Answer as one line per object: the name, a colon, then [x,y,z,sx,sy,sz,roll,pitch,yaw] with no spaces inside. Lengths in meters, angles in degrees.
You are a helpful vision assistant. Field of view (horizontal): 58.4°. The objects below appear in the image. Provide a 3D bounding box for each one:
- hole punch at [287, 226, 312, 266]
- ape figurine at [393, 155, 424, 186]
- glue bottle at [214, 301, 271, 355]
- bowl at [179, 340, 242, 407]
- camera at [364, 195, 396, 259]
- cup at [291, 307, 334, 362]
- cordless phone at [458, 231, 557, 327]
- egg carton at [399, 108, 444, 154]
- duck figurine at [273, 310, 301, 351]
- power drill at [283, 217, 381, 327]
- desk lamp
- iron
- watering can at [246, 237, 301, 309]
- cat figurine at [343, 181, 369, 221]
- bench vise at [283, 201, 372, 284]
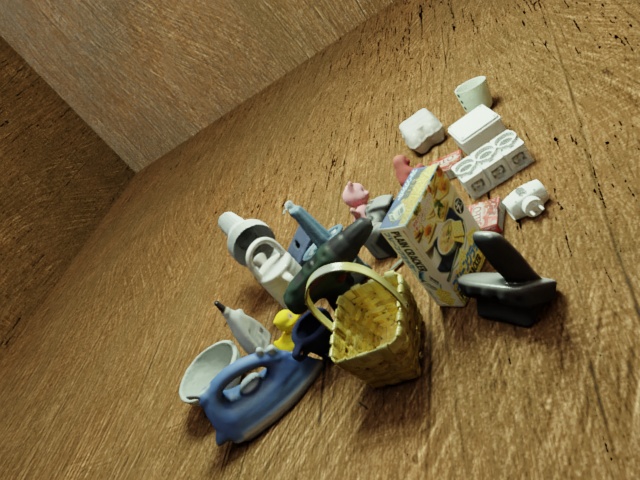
hole punch: [-0.040,0.020,1.474,0.101,0.091,0.108,-42,27,-3]
ape figurine: [0.217,-0.177,1.440,0.076,0.092,0.077,-50,28,-18]
glue bottle: [-0.179,0.194,1.295,0.037,0.173,0.078,-26,30,26]
bowl: [-0.231,0.313,1.290,0.167,0.075,0.167,-30,28,19]
camera: [0.169,-0.047,1.295,0.136,0.101,0.143,-13,38,43]
cup: [-0.002,0.206,1.134,0.091,0.095,0.118,-8,41,47]
cordless phone: [0.277,0.044,0.921,0.147,0.185,0.094,1,47,52]
egg carton: [0.279,-0.301,1.577,0.107,0.069,0.150,-35,27,11]
duck figurine: [-0.067,0.193,1.249,0.104,0.086,0.077,-44,27,-8]
power drill: [0.054,0.089,1.114,0.229,0.209,0.075,-37,27,7]
desk lamp: [-0.175,0.020,1.509,0.118,0.214,0.202,-45,27,-9]
iron: [-0.131,0.281,1.134,0.258,0.142,0.118,-39,27,3]
watering can: [-0.105,0.075,1.357,0.172,0.194,0.101,-9,40,46]
cat figurine: [0.094,-0.091,1.440,0.067,0.118,0.128,-26,30,25]
bench vise: [0.019,-0.004,1.290,0.206,0.220,0.122,2,49,53]
